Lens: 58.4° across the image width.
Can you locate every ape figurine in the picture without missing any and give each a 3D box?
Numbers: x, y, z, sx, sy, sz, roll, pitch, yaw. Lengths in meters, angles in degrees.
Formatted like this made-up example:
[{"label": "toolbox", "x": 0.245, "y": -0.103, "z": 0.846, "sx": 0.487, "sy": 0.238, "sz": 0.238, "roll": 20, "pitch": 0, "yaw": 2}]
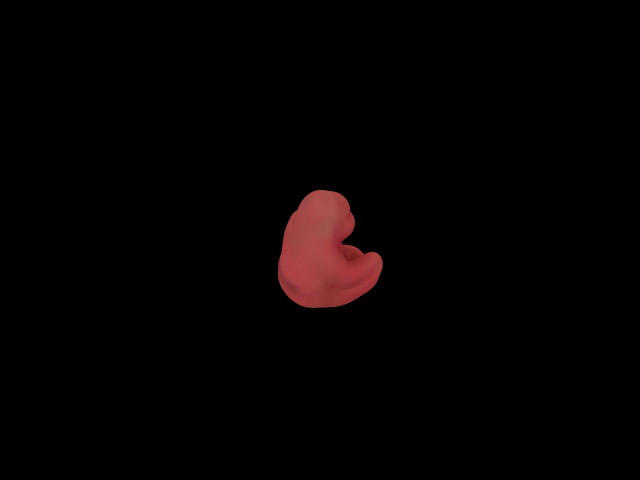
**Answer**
[{"label": "ape figurine", "x": 0.004, "y": 0.001, "z": 0.400, "sx": 0.076, "sy": 0.092, "sz": 0.077, "roll": -26, "pitch": 60, "yaw": -16}]
